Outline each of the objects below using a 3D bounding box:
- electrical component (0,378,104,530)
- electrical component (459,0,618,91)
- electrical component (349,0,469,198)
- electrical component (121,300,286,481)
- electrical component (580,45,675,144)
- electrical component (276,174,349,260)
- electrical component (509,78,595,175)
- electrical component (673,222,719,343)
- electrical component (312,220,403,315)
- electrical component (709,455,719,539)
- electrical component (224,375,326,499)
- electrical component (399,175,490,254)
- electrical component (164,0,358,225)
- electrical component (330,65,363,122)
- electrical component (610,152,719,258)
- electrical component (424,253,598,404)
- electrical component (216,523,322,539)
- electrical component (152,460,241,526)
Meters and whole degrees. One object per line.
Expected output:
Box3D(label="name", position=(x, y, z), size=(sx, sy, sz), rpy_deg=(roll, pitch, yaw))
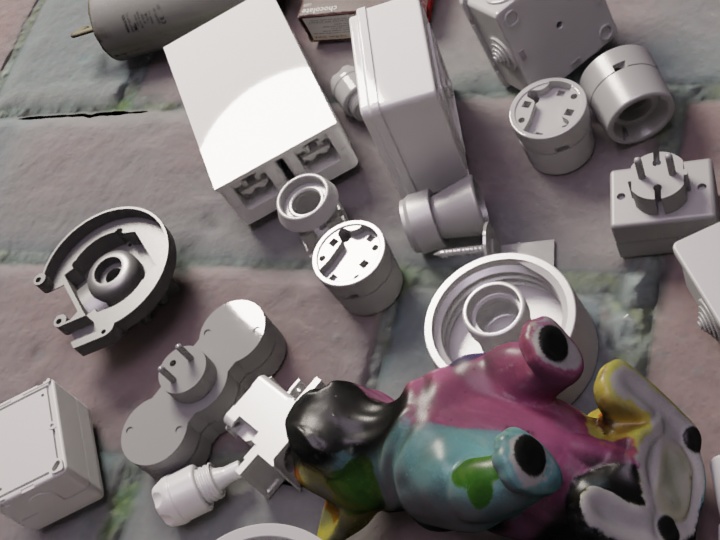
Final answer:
Box3D(label="electrical component", position=(-0.228, 0.129, 0.775), size=(0.062, 0.061, 0.096), rpy_deg=(-27, 51, 5))
Box3D(label="electrical component", position=(0.136, -0.188, 0.801), size=(0.100, 0.099, 0.048), rpy_deg=(-39, 38, -4))
Box3D(label="electrical component", position=(0.038, -0.127, 0.797), size=(0.056, 0.108, 0.108), rpy_deg=(-15, 53, 12))
Box3D(label="electrical component", position=(-0.116, 0.077, 0.751), size=(0.052, 0.073, 0.138), rpy_deg=(27, 72, 36))
Box3D(label="electrical component", position=(0.190, -0.122, 0.760), size=(0.055, 0.055, 0.047), rpy_deg=(-24, 55, 8))
Box3D(label="electrical component", position=(-0.032, -0.039, 0.804), size=(0.048, 0.055, 0.066), rpy_deg=(-28, 51, 5))
Box3D(label="electrical component", position=(0.140, -0.102, 0.772), size=(0.055, 0.047, 0.055), rpy_deg=(-12, 54, 17))
Box3D(label="electrical component", position=(0.250, 0.010, 0.645), size=(0.100, 0.048, 0.099), rpy_deg=(-25, 51, 7))
Box3D(label="electrical component", position=(0.000, 0.000, 0.767), size=(0.055, 0.047, 0.055), rpy_deg=(-12, 54, 17))
Box3D(label="electrical component", position=(0.213, 0.136, 0.583), size=(0.044, 0.044, 0.065), rpy_deg=(-3, 62, 23))
Box3D(label="electrical component", position=(-0.054, 0.107, 0.724), size=(0.064, 0.042, 0.081), rpy_deg=(31, 74, 40))
Box3D(label="electrical component", position=(0.061, -0.039, 0.768), size=(0.055, 0.045, 0.045), rpy_deg=(-17, 53, 14))
Box3D(label="electrical component", position=(-0.083, -0.135, 0.889), size=(0.105, 0.060, 0.186), rpy_deg=(-28, 51, 5))
Box3D(label="electrical component", position=(0.002, -0.137, 0.868), size=(0.035, 0.035, 0.061), rpy_deg=(-33, 53, 1))
Box3D(label="electrical component", position=(0.194, -0.050, 0.693), size=(0.066, 0.076, 0.047), rpy_deg=(-6, 56, 21))
Box3D(label="electrical component", position=(0.093, 0.039, 0.690), size=(0.108, 0.060, 0.108), rpy_deg=(-12, 54, 17))
Box3D(label="electrical component", position=(-0.053, 0.212, 0.634), size=(0.108, 0.060, 0.108), rpy_deg=(-3, 54, 4))
Box3D(label="electrical component", position=(-0.107, 0.146, 0.725), size=(0.061, 0.035, 0.035), rpy_deg=(-26, 51, 3))
